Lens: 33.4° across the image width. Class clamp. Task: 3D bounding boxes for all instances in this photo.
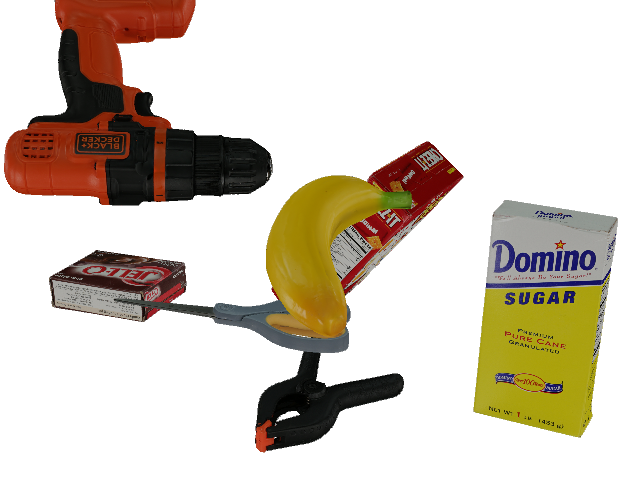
[{"bbox_3d":[-0.012,0.153,1.083,0.171,0.039,0.120,-23,34,-37],"label":"clamp"}]

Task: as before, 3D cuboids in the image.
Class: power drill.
[{"bbox_3d":[-0.129,-0.111,0.778,0.184,0.187,0.057,1,-33,-8],"label":"power drill"}]

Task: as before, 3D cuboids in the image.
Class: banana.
[{"bbox_3d":[0.003,-0.002,0.630,0.070,0.037,0.197,3,25,16],"label":"banana"}]

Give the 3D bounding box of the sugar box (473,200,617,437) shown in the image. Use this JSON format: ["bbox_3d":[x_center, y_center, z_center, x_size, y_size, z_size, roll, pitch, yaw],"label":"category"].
[{"bbox_3d":[0.178,0.062,0.853,0.093,0.176,0.048,10,23,23],"label":"sugar box"}]

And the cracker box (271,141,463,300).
[{"bbox_3d":[0.054,-0.010,1.273,0.214,0.072,0.164,-48,-7,34],"label":"cracker box"}]

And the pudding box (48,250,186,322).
[{"bbox_3d":[-0.209,0.046,1.108,0.114,0.039,0.089,5,19,21],"label":"pudding box"}]

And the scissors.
[{"bbox_3d":[-0.063,0.056,0.890,0.202,0.016,0.096,13,22,24],"label":"scissors"}]
